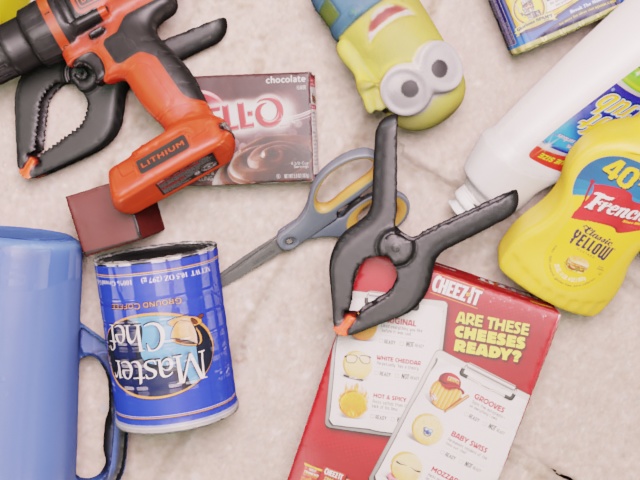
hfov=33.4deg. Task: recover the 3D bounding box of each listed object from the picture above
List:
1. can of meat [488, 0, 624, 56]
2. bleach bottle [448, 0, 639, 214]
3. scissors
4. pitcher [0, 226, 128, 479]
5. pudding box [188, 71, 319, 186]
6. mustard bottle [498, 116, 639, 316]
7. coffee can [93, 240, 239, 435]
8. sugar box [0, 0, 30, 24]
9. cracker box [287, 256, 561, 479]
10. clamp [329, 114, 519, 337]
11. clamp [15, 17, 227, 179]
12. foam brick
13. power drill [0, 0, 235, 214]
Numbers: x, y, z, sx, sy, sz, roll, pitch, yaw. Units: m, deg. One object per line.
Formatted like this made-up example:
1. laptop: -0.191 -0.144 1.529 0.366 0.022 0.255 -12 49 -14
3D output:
1. can of meat: 0.179 -0.201 0.832 0.102 0.057 0.084 -22 96 10
2. bleach bottle: 0.207 -0.099 0.831 0.251 0.102 0.068 -42 48 17
3. scissors: -0.006 0.001 0.896 0.096 0.016 0.202 27 123 -27
4. pitcher: -0.252 0.114 0.897 0.145 0.149 0.243 9 95 28
5. pudding box: -0.059 -0.092 0.883 0.113 0.039 0.090 -2 96 6
6. mustard bottle: 0.223 -0.033 0.806 0.096 0.058 0.192 28 121 -7
7. coffee can: -0.126 0.077 0.881 0.103 0.102 0.140 -6 97 8
8. sugar box: -0.251 -0.256 0.859 0.048 0.093 0.176 22 100 2
9. cracker box: 0.083 0.127 0.879 0.164 0.072 0.214 19 98 4
10. clamp: 0.070 0.003 0.812 0.120 0.039 0.171 25 101 9
11. clamp: -0.184 -0.138 0.894 0.164 0.036 0.210 25 96 4
12. foam brick: -0.168 -0.022 0.887 0.053 0.078 0.051 -17 94 7
13. power drill: -0.164 -0.118 0.830 0.184 0.057 0.188 -28 79 0
